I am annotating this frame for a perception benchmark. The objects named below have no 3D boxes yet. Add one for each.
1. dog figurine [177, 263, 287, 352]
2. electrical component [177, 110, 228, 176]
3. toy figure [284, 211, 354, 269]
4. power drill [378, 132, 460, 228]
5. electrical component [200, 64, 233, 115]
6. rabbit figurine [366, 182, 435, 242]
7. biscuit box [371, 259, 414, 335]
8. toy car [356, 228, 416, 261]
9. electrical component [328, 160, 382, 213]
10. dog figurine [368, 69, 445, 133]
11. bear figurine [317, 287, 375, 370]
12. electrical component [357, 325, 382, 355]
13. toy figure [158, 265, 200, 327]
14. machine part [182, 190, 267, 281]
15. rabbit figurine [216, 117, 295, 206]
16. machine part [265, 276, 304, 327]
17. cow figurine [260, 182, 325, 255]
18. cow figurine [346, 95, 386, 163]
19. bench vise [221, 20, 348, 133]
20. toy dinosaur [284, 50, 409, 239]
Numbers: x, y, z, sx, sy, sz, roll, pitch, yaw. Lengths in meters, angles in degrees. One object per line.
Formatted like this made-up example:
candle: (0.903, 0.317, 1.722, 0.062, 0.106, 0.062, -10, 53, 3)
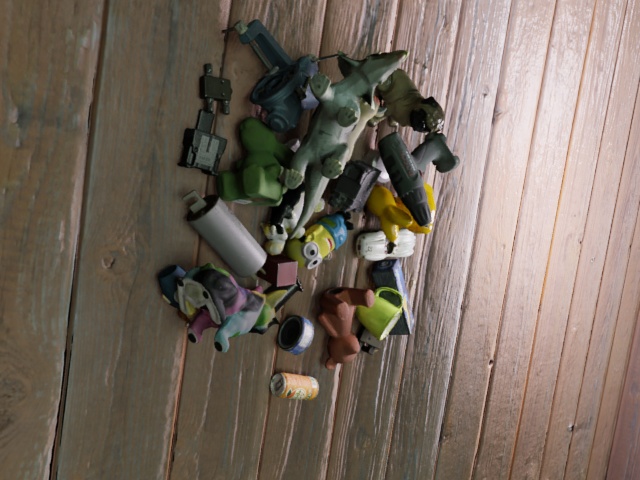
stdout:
dog figurine: (-0.160, 0.114, 1.050, 0.219, 0.109, 0.191, -29, 115, -53)
electrical component: (-0.219, -0.186, 1.024, 0.074, 0.048, 0.119, 17, 89, -39)
toy figure: (-0.001, 0.000, 1.212, 0.180, 0.089, 0.082, -42, 109, -35)
power drill: (0.245, -0.162, 1.284, 0.207, 0.086, 0.232, -31, 90, -32)
electrical component: (-0.198, -0.289, 1.032, 0.063, 0.021, 0.094, -4, 92, -40)
rabbit figurine: (0.187, -0.072, 1.321, 0.173, 0.122, 0.162, 21, 48, -16)
biscuit box: (0.191, 0.148, 1.392, 0.059, 0.063, 0.202, -55, 133, -55)
toy car: (0.173, 0.009, 1.365, 0.201, 0.056, 0.073, -5, 102, -37)
electrical component: (0.084, -0.122, 1.230, 0.114, 0.058, 0.134, -62, 163, 17)
dog figurine: (0.210, -0.333, 1.242, 0.121, 0.191, 0.172, -21, 110, -34)
bear figurine: (0.061, 0.215, 1.274, 0.120, 0.132, 0.195, -16, 102, -33)
electrical component: (0.133, 0.250, 1.392, 0.078, 0.045, 0.102, 21, 83, -15)
toy figure: (-0.260, 0.120, 1.048, 0.064, 0.058, 0.154, -21, 119, 8)
machine part: (-0.183, -0.006, 1.068, 0.079, 0.079, 0.243, -49, 123, -20)
rabbit figurine: (-0.113, -0.159, 1.073, 0.159, 0.121, 0.170, 7, 79, -43)
machine part: (-0.097, 0.134, 1.190, 0.139, 0.039, 0.084, -46, 115, -20)
cow figurine: (-0.074, -0.051, 1.150, 0.167, 0.068, 0.098, -53, 126, -17)
cow figurine: (0.062, -0.254, 1.182, 0.085, 0.127, 0.195, 31, 82, -41)
bench vise: (-0.077, -0.339, 1.057, 0.240, 0.129, 0.223, 48, 60, -35)
toy dinosaur: (0.022, -0.207, 1.058, 0.404, 0.131, 0.192, -63, 173, 25)
